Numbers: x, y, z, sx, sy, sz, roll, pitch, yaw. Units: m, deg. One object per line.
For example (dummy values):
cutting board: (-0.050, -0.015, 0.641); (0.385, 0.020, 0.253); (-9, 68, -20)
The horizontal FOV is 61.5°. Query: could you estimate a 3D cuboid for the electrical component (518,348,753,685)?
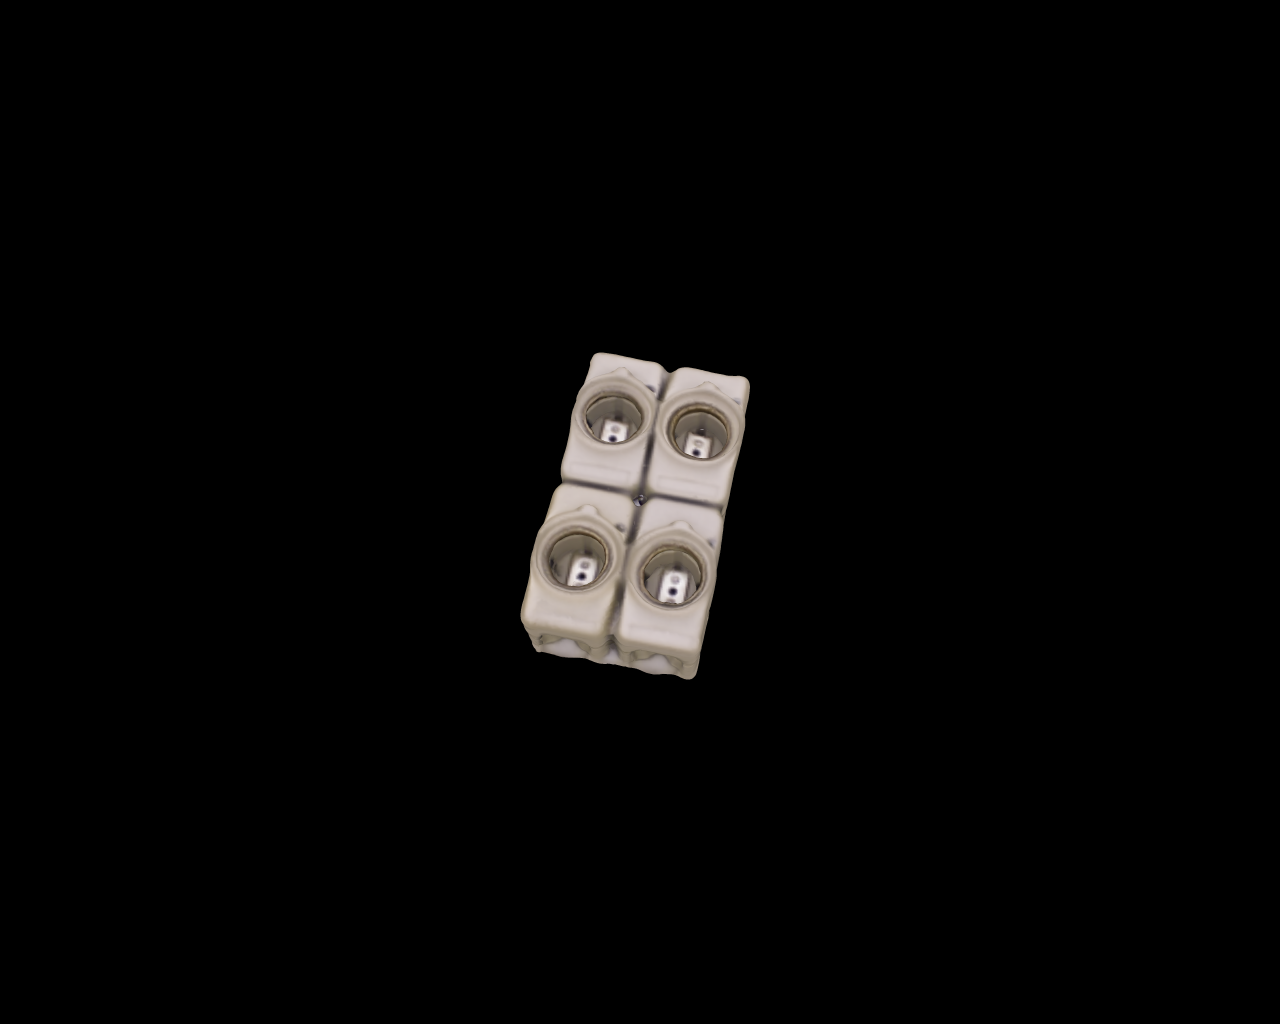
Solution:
electrical component: (0.001, -0.003, 0.650); (0.105, 0.186, 0.060); (11, -24, 5)
